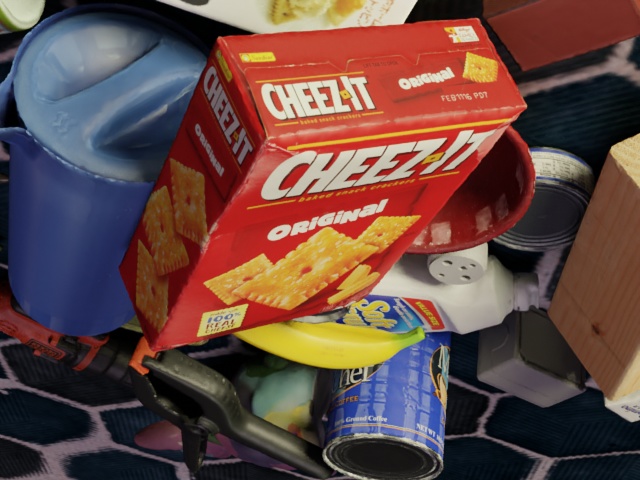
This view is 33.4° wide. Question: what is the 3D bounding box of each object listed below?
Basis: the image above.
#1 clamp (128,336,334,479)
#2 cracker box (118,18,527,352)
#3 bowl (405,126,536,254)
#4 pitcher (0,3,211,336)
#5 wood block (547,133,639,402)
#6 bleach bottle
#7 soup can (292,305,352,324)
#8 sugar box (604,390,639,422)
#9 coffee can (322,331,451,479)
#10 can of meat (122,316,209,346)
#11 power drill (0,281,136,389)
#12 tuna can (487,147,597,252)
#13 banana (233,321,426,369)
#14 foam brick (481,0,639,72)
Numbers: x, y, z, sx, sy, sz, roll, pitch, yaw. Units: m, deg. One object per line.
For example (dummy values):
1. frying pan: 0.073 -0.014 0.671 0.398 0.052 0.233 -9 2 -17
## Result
1. clamp: -0.105 0.155 0.936 0.165 0.036 0.209 -12 135 38
2. cracker box: -0.007 -0.026 0.608 0.163 0.072 0.214 -11 154 -31
3. bowl: 0.063 -0.060 0.713 0.162 0.055 0.162 7 142 5
4. pitcher: -0.138 -0.033 0.723 0.149 0.145 0.243 29 145 -1
5. wood block: 0.234 0.016 0.735 0.090 0.091 0.206 -23 150 -15
6. bleach bottle: 0.050 0.036 0.866 0.251 0.068 0.102 0 143 8
7. soup can: -0.005 0.001 0.786 0.068 0.102 0.068 6 147 4
8. sugar box: 0.309 0.078 0.839 0.048 0.093 0.177 30 142 -31
9. coffee can: 0.061 0.128 0.929 0.103 0.140 0.103 6 147 4
10. can of meat: -0.130 0.029 0.876 0.102 0.084 0.058 16 147 -12
11. power drill: -0.196 0.074 0.983 0.184 0.057 0.188 29 142 -28
12. tuna can: 0.155 -0.029 0.765 0.086 0.033 0.086 6 147 4
13. banana: -0.020 0.064 0.831 0.197 0.037 0.070 16 122 -17
14. foam brick: 0.136 -0.137 0.587 0.078 0.053 0.051 -15 140 31
